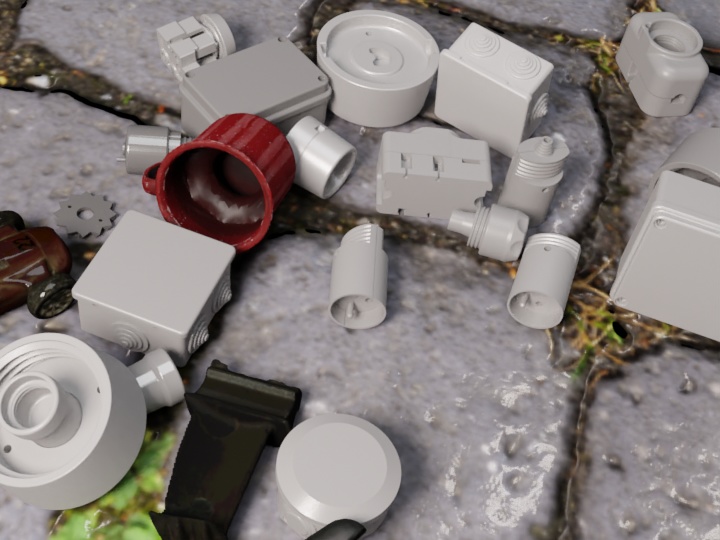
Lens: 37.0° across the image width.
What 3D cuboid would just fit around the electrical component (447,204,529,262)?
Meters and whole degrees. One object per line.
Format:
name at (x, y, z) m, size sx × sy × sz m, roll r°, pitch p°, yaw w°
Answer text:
electrical component at (0.102, -0.033, 0.867) m, size 0.062 × 0.043 × 0.043 m, roll 16°, pitch 50°, yaw 5°

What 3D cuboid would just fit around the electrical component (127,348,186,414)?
electrical component at (-0.148, 0.080, 0.735) m, size 0.046 × 0.040 × 0.040 m, roll -26°, pitch 59°, yaw -21°

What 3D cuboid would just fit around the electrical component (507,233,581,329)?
electrical component at (0.146, 0.002, 0.845) m, size 0.043 × 0.043 × 0.081 m, roll 19°, pitch 50°, yaw 7°

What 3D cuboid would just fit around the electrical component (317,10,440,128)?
electrical component at (0.013, -0.173, 0.955) m, size 0.108 × 0.060 × 0.108 m, roll 5°, pitch 50°, yaw -6°

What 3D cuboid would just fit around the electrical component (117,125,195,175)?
electrical component at (-0.157, -0.096, 0.877) m, size 0.078 × 0.040 × 0.040 m, roll 3°, pitch 51°, yaw -8°

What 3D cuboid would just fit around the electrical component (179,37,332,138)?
electrical component at (-0.089, -0.143, 0.916) m, size 0.113 × 0.057 × 0.078 m, roll -28°, pitch 60°, yaw -28°

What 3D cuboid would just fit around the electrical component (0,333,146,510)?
electrical component at (-0.197, 0.092, 0.678) m, size 0.108 × 0.060 × 0.108 m, roll -4°, pitch 66°, yaw 10°

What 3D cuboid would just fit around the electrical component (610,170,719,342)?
electrical component at (0.264, -0.008, 0.831) m, size 0.109 × 0.108 × 0.056 m, roll 20°, pitch 48°, yaw 7°

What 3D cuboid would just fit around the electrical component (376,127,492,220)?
electrical component at (0.060, -0.080, 0.894) m, size 0.089 × 0.050 × 0.055 m, roll 5°, pitch 51°, yaw -5°

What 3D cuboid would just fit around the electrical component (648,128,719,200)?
electrical component at (0.287, -0.054, 0.877) m, size 0.060 × 0.108 × 0.108 m, roll -38°, pitch 65°, yaw -26°

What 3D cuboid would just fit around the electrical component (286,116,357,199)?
electrical component at (-0.035, -0.091, 0.885) m, size 0.047 × 0.055 × 0.055 m, roll 33°, pitch 53°, yaw 13°

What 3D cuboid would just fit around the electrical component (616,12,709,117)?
electrical component at (0.289, -0.200, 1.024) m, size 0.054 × 0.059 × 0.095 m, roll -4°, pitch 52°, yaw -13°

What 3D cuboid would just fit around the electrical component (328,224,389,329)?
electrical component at (0.000, 0.000, 0.822) m, size 0.043 × 0.043 × 0.081 m, roll 7°, pitch 50°, yaw -4°

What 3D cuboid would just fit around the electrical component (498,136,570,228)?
electrical component at (0.144, -0.078, 0.886) m, size 0.043 × 0.081 × 0.043 m, roll 5°, pitch 50°, yaw -6°

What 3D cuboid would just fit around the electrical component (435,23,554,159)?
electrical component at (0.116, -0.156, 0.936) m, size 0.100 × 0.099 × 0.048 m, roll 32°, pitch 66°, yaw 17°

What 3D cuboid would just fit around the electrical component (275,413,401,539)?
electrical component at (-0.016, 0.138, 0.701) m, size 0.080 × 0.051 × 0.080 m, roll 5°, pitch 51°, yaw -6°

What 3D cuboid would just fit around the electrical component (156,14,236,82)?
electrical component at (-0.145, -0.199, 0.961) m, size 0.055 × 0.048 × 0.066 m, roll -29°, pitch 60°, yaw -20°

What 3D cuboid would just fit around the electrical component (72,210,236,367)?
electrical component at (-0.148, 0.014, 0.782) m, size 0.100 × 0.048 × 0.099 m, roll 20°, pitch 50°, yaw 7°
